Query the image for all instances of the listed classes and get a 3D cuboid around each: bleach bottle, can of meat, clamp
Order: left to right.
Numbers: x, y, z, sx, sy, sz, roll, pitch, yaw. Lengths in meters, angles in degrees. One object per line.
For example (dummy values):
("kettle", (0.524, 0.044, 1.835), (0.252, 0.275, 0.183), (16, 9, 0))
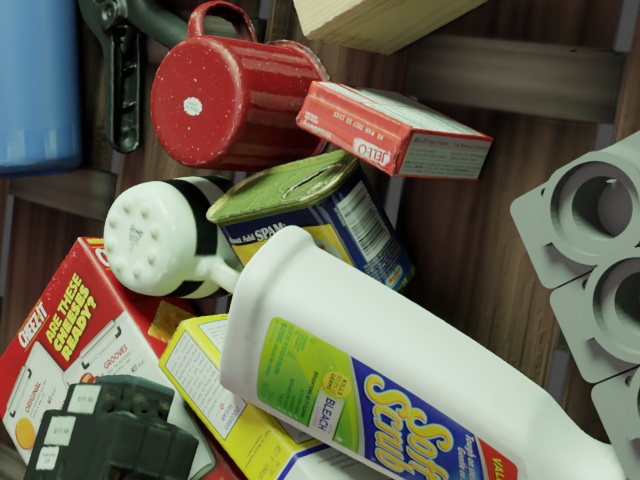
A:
("clamp", (-0.129, -0.160, 0.760), (0.120, 0.039, 0.171), (-26, 75, 35))
("can of meat", (-0.004, 0.001, 0.634), (0.102, 0.057, 0.084), (-11, 116, 40))
("bleach bottle", (0.070, 0.091, 0.560), (0.251, 0.068, 0.103), (27, 130, 15))

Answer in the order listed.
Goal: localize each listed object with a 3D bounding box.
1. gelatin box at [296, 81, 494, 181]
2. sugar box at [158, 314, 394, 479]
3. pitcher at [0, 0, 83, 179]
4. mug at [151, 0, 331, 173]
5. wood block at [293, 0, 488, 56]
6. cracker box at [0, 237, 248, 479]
("gelatin box", (0.042, -0.060, 0.594), (0.073, 0.089, 0.030), (31, 111, 34))
("sugar box", (-0.010, 0.116, 0.639), (0.176, 0.093, 0.048), (48, 120, 27))
("pitcher", (-0.245, -0.169, 0.807), (0.145, 0.149, 0.243), (-4, 92, 23))
("mug", (-0.054, -0.096, 0.674), (0.093, 0.081, 0.117), (-16, 82, 38))
("wood block", (0.081, -0.186, 0.560), (0.206, 0.090, 0.091), (-25, 76, 36))
("cracker box", (-0.132, 0.128, 0.751), (0.164, 0.071, 0.214), (-52, 61, 26))
